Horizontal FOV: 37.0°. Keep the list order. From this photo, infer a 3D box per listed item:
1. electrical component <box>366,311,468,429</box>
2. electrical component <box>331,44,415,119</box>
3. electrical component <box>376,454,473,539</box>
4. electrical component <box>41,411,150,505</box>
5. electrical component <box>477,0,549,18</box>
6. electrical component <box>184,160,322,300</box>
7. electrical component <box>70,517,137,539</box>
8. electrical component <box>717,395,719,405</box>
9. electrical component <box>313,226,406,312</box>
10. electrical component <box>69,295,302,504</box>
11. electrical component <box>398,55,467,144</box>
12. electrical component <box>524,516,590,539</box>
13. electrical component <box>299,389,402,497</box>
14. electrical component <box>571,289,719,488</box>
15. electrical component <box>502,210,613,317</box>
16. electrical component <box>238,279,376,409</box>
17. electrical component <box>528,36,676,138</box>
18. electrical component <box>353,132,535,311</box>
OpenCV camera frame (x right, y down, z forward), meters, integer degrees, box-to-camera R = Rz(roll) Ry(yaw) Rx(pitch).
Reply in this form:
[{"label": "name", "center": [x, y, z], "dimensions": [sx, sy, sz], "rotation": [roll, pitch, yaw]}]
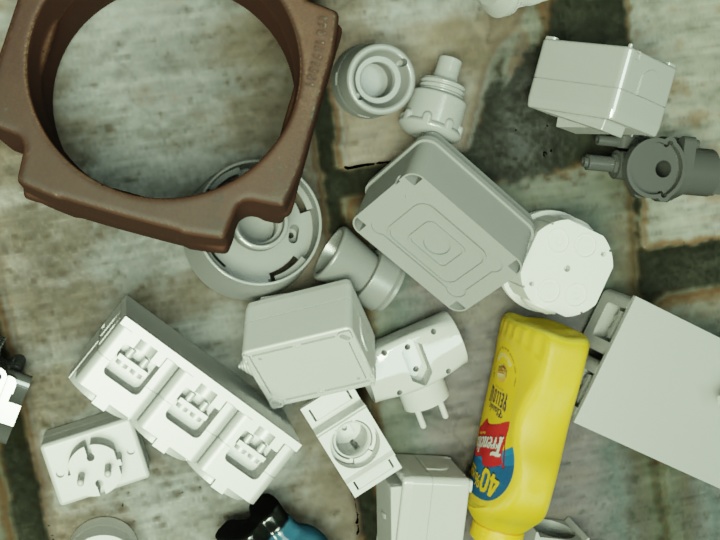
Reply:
[{"label": "electrical component", "center": [0.044, 0.082, 0.817], "dimensions": [0.077, 0.043, 0.079], "rotation": [-23, 102, -8]}, {"label": "electrical component", "center": [0.010, -0.137, 0.777], "dimensions": [0.055, 0.047, 0.055], "rotation": [-2, 98, -12]}, {"label": "electrical component", "center": [0.043, 0.195, 0.823], "dimensions": [0.061, 0.062, 0.096], "rotation": [5, 97, -13]}, {"label": "electrical component", "center": [-0.187, 0.135, 0.759], "dimensions": [0.066, 0.077, 0.047], "rotation": [-17, 101, -9]}, {"label": "electrical component", "center": [0.110, -0.225, 0.770], "dimensions": [0.051, 0.080, 0.080], "rotation": [-17, 101, -14]}, {"label": "electrical component", "center": [-0.077, -0.030, 0.778], "dimensions": [0.099, 0.064, 0.099], "rotation": [1, 84, -14]}, {"label": "electrical component", "center": [-0.177, 0.256, 0.779], "dimensions": [0.052, 0.074, 0.138], "rotation": [-13, 100, -10]}, {"label": "electrical component", "center": [0.307, 0.087, 0.811], "dimensions": [0.078, 0.040, 0.040], "rotation": [-19, 101, -8]}, {"label": "electrical component", "center": [0.000, 0.000, 0.795], "dimensions": [0.055, 0.045, 0.045], "rotation": [30, 91, -15]}, {"label": "electrical component", "center": [-0.124, 0.093, 0.759], "dimensions": [0.150, 0.089, 0.061], "rotation": [39, 89, -14]}, {"label": "electrical component", "center": [0.058, -0.126, 0.791], "dimensions": [0.048, 0.048, 0.062], "rotation": [17, 87, -14]}, {"label": "electrical component", "center": [0.148, 0.233, 0.861], "dimensions": [0.081, 0.042, 0.063], "rotation": [10, 98, -12]}, {"label": "electrical component", "center": [-0.009, 0.121, 0.801], "dimensions": [0.042, 0.064, 0.081], "rotation": [-31, 103, -5]}, {"label": "electrical component", "center": [0.259, 0.101, 0.856], "dimensions": [0.186, 0.060, 0.105], "rotation": [25, 92, -14]}, {"label": "electrical component", "center": [0.149, -0.005, 0.823], "dimensions": [0.080, 0.051, 0.080], "rotation": [-2, 98, -12]}, {"label": "electrical component", "center": [-0.042, 0.052, 0.773], "dimensions": [0.096, 0.061, 0.061], "rotation": [-14, 131, 11]}, {"label": "electrical component", "center": [0.171, -0.132, 0.791], "dimensions": [0.062, 0.096, 0.061], "rotation": [10, 96, -42]}, {"label": "electrical component", "center": [0.062, -0.035, 0.781], "dimensions": [0.113, 0.057, 0.078], "rotation": [39, 132, -14]}]
